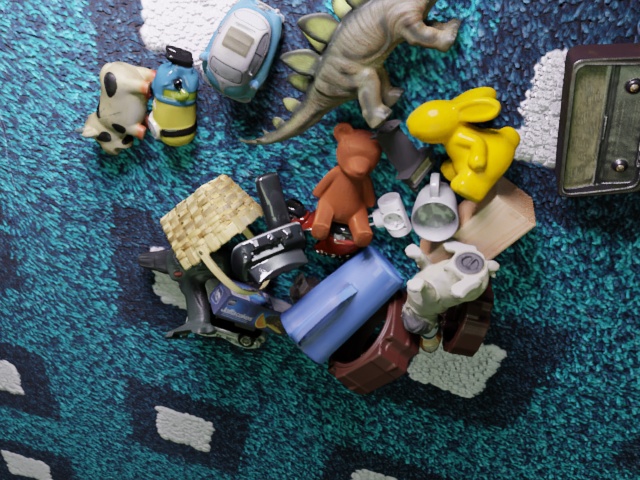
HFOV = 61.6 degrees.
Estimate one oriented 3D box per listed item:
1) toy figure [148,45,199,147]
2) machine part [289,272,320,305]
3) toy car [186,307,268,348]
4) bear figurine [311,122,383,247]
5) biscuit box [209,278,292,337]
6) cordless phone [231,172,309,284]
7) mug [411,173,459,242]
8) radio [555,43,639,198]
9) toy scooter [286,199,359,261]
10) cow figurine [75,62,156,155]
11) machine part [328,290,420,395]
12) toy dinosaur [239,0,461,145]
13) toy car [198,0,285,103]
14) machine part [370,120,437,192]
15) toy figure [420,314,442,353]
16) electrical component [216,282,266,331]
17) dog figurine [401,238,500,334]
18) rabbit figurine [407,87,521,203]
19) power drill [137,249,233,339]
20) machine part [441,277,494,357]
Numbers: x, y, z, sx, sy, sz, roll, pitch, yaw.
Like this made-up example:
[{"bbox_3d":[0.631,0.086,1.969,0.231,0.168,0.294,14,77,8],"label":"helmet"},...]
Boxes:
[{"bbox_3d":[-0.257,-0.248,0.959,0.089,0.082,0.180,24,128,-2],"label":"toy figure"},{"bbox_3d":[-0.009,0.170,1.223,0.079,0.079,0.242,-7,124,21],"label":"machine part"},{"bbox_3d":[-0.227,0.212,1.319,0.202,0.073,0.056,16,126,3],"label":"toy car"},{"bbox_3d":[0.059,-0.101,0.960,0.120,0.132,0.195,11,136,-10],"label":"bear figurine"},{"bbox_3d":[-0.143,0.148,1.170,0.202,0.059,0.063,27,111,-39],"label":"biscuit box"},{"bbox_3d":[-0.107,-0.023,0.993,0.089,0.146,0.184,14,122,62],"label":"cordless phone"},{"bbox_3d":[0.204,-0.069,0.955,0.081,0.107,0.109,-6,120,18],"label":"mug"},{"bbox_3d":[0.440,-0.179,0.823,0.131,0.073,0.229,0,128,16],"label":"radio"},{"bbox_3d":[-0.002,-0.003,1.086,0.184,0.075,0.135,18,130,5],"label":"toy scooter"},{"bbox_3d":[-0.379,-0.239,0.998,0.127,0.085,0.194,19,133,-8],"label":"cow figurine"},{"bbox_3d":[0.112,0.205,1.134,0.087,0.201,0.201,36,128,-21],"label":"machine part"},{"bbox_3d":[0.051,-0.278,0.840,0.198,0.105,0.471,41,118,-8],"label":"toy dinosaur"},{"bbox_3d":[-0.121,-0.299,0.843,0.109,0.103,0.161,29,105,-8],"label":"toy car"},{"bbox_3d":[0.147,-0.150,0.923,0.084,0.039,0.138,-50,124,-1],"label":"machine part"},{"bbox_3d":[0.239,0.202,1.193,0.064,0.058,0.154,6,131,25],"label":"toy figure"},{"bbox_3d":[-0.178,0.151,1.269,0.134,0.058,0.114,14,132,5],"label":"electrical component"},{"bbox_3d":[0.232,0.101,0.982,0.173,0.121,0.190,5,142,17],"label":"dog figurine"},{"bbox_3d":[0.227,-0.166,0.864,0.173,0.122,0.162,32,124,-9],"label":"rabbit figurine"},{"bbox_3d":[-0.305,0.117,1.203,0.232,0.207,0.086,-7,160,12],"label":"power drill"},{"bbox_3d":[0.291,0.141,1.061,0.056,0.179,0.179,14,130,2],"label":"machine part"}]
